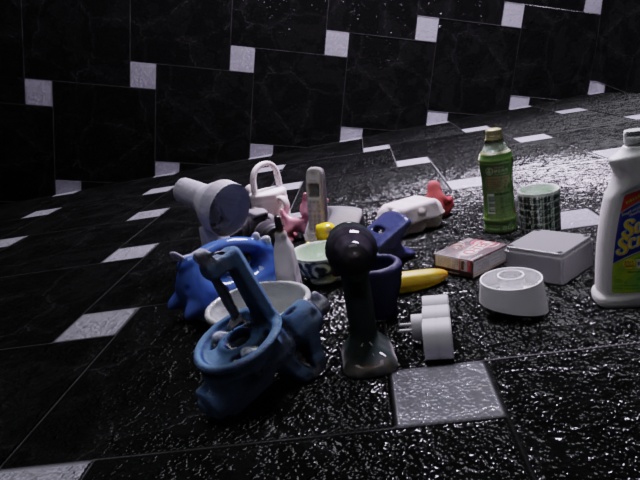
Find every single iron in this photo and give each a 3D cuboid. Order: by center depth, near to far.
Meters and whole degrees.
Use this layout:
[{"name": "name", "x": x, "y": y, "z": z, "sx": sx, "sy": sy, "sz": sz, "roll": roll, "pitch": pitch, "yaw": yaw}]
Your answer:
[{"name": "iron", "x": -0.155, "y": 0.054, "z": 1.060, "sx": 0.259, "sy": 0.141, "sz": 0.118, "roll": -21, "pitch": 20, "yaw": -33}]

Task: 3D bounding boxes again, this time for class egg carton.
[{"name": "egg carton", "x": 0.212, "y": -0.057, "z": 1.347, "sx": 0.151, "sy": 0.069, "sz": 0.107, "roll": -17, "pitch": 18, "yaw": -23}]

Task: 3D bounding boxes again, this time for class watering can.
[{"name": "watering can", "x": -0.140, "y": -0.110, "z": 1.503, "sx": 0.172, "sy": 0.194, "sz": 0.101, "roll": 0, "pitch": 19, "yaw": 30}]

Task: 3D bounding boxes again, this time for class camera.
[{"name": "camera", "x": -0.150, "y": -0.018, "z": 1.368, "sx": 0.143, "sy": 0.101, "sz": 0.136, "roll": -19, "pitch": 19, "yaw": -28}]

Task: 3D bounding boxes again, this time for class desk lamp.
[{"name": "desk lamp", "x": -0.248, "y": -0.034, "z": 1.278, "sx": 0.202, "sy": 0.214, "sz": 0.118, "roll": 5, "pitch": 22, "yaw": 40}]

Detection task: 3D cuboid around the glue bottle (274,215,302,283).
[{"name": "glue bottle", "x": -0.059, "y": 0.039, "z": 1.000, "sx": 0.037, "sy": 0.173, "sz": 0.078, "roll": -8, "pitch": 17, "yaw": 7}]

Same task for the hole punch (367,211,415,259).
[{"name": "hole punch", "x": 0.132, "y": -0.004, "z": 1.181, "sx": 0.101, "sy": 0.091, "sz": 0.108, "roll": -16, "pitch": 18, "yaw": -21}]

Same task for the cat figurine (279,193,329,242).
[{"name": "cat figurine", "x": -0.038, "y": -0.061, "z": 1.417, "sx": 0.127, "sy": 0.118, "sz": 0.067, "roll": -8, "pitch": 17, "yaw": 6}]

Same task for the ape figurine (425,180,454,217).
[{"name": "ape figurine", "x": 0.288, "y": -0.103, "z": 1.419, "sx": 0.077, "sy": 0.092, "sz": 0.076, "roll": 1, "pitch": 20, "yaw": 33}]

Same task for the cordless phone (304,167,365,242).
[{"name": "cordless phone", "x": 0.026, "y": -0.075, "z": 1.308, "sx": 0.147, "sy": 0.185, "sz": 0.094, "roll": 3, "pitch": 21, "yaw": 36}]

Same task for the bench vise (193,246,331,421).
[{"name": "bench vise", "x": -0.086, "y": 0.096, "z": 0.746, "sx": 0.121, "sy": 0.220, "sz": 0.208, "roll": 2, "pitch": 20, "yaw": 34}]

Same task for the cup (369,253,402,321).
[{"name": "cup", "x": 0.092, "y": 0.076, "z": 0.932, "sx": 0.091, "sy": 0.095, "sz": 0.118, "roll": -7, "pitch": 17, "yaw": 8}]

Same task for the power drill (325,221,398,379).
[{"name": "power drill", "x": 0.052, "y": 0.072, "z": 0.769, "sx": 0.075, "sy": 0.208, "sz": 0.229, "roll": -10, "pitch": 17, "yaw": 0}]

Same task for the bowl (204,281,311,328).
[{"name": "bowl", "x": -0.091, "y": 0.127, "z": 0.900, "sx": 0.167, "sy": 0.075, "sz": 0.167, "roll": -9, "pitch": 17, "yaw": 3}]

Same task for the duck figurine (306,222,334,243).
[{"name": "duck figurine", "x": 0.011, "y": 0.004, "z": 1.228, "sx": 0.104, "sy": 0.086, "sz": 0.078, "roll": -1, "pitch": 19, "yaw": 27}]
